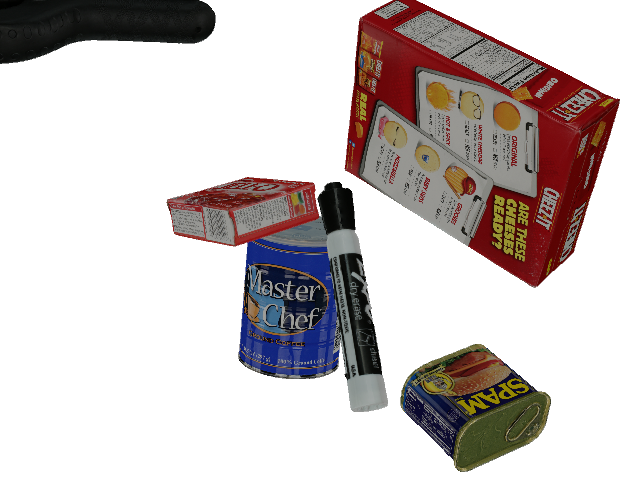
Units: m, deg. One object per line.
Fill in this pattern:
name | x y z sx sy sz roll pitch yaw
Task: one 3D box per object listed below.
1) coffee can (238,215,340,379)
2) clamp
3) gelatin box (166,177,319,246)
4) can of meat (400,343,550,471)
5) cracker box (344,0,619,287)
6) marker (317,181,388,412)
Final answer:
coffee can | -0.026 0.052 1.054 0.103 0.140 0.103 5 15 -2
clamp | -0.161 -0.138 0.623 0.171 0.039 0.120 -11 31 -28
gelatin box | -0.056 -0.023 0.761 0.073 0.030 0.089 -18 16 -33
can of meat | 0.132 0.141 0.924 0.101 0.057 0.084 -16 37 -28
cracker box | 0.125 -0.086 0.890 0.214 0.164 0.072 33 50 27
marker | 0.016 0.027 0.549 0.020 0.121 0.020 -8 -19 -3
